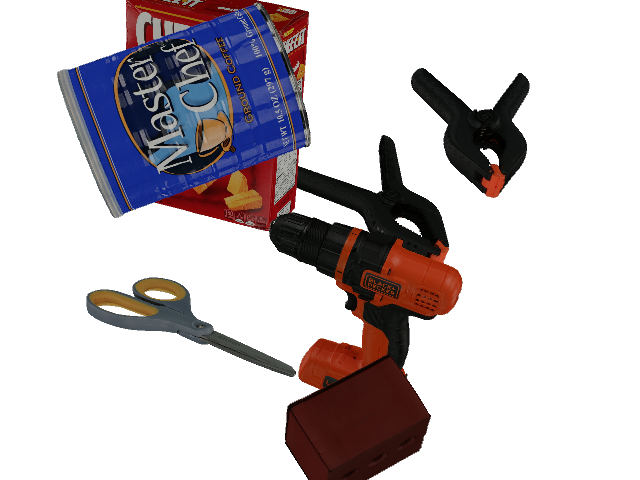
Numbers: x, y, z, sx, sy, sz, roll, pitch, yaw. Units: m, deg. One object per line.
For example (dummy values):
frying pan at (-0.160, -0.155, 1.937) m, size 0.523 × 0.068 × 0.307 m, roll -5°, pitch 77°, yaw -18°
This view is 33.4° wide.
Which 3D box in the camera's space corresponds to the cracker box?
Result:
cracker box at (-0.105, -0.128, 1.041) m, size 0.164 × 0.214 × 0.072 m, roll 15°, pitch 33°, yaw 16°

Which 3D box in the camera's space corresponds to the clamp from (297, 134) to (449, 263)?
clamp at (0.069, -0.043, 1.267) m, size 0.164 × 0.036 × 0.210 m, roll -16°, pitch 51°, yaw -29°

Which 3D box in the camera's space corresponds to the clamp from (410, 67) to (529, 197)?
clamp at (0.145, -0.112, 1.035) m, size 0.120 × 0.039 × 0.171 m, roll 4°, pitch 44°, yaw 4°

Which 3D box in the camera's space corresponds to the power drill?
power drill at (0.029, 0.069, 1.016) m, size 0.184 × 0.188 × 0.057 m, roll 21°, pitch 43°, yaw 12°

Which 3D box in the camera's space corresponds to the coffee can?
coffee can at (-0.090, -0.087, 0.710) m, size 0.140 × 0.103 × 0.103 m, roll -21°, pitch 3°, yaw -7°

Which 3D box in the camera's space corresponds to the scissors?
scissors at (-0.097, 0.067, 0.885) m, size 0.202 × 0.016 × 0.096 m, roll 13°, pitch 23°, yaw 17°

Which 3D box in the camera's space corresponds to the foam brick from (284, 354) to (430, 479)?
foam brick at (0.023, 0.120, 0.677) m, size 0.078 × 0.051 × 0.053 m, roll -25°, pitch -31°, yaw -21°
